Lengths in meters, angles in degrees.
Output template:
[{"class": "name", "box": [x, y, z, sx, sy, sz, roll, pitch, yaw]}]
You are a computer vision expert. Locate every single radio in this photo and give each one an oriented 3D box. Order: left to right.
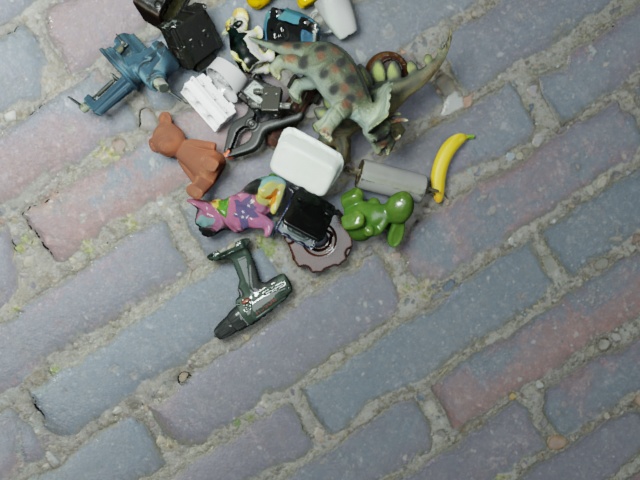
[{"class": "radio", "box": [-0.331, -0.599, 1.224, 0.073, 0.131, 0.229, 28, 93, -5]}]

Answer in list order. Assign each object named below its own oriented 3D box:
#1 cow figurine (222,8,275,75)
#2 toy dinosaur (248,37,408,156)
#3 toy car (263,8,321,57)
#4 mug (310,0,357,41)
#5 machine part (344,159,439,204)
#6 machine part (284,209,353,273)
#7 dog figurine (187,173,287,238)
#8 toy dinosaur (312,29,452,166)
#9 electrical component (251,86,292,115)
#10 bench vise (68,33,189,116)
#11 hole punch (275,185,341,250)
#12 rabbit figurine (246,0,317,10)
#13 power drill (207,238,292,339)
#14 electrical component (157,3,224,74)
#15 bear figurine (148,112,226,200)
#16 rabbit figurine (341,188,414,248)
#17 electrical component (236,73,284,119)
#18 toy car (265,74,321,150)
[{"class": "cow figurine", "box": [-0.183, -0.466, 1.262, 0.098, 0.068, 0.167, -23, 79, -34]}, {"class": "toy dinosaur", "box": [0.026, -0.350, 1.180, 0.192, 0.131, 0.404, -38, 90, 5]}, {"class": "toy car", "box": [-0.052, -0.489, 1.267, 0.162, 0.103, 0.109, 22, 125, 30]}, {"class": "mug", "box": [0.036, -0.532, 1.291, 0.109, 0.081, 0.107, -30, 103, 6]}, {"class": "machine part", "box": [0.177, -0.146, 1.342, 0.243, 0.079, 0.079, 13, 95, -6]}, {"class": "machine part", "box": [-0.003, -0.004, 1.351, 0.179, 0.056, 0.179, -1, 96, -6]}, {"class": "dog figurine", "box": [-0.204, -0.087, 1.302, 0.219, 0.108, 0.191, 16, 95, -4]}, {"class": "toy dinosaur", "box": [0.122, -0.316, 1.274, 0.471, 0.105, 0.198, -27, 101, 11]}, {"class": "electrical component", "box": [-0.107, -0.314, 1.204, 0.094, 0.021, 0.063, 5, 79, 12]}, {"class": "bench vise", "box": [-0.443, -0.361, 1.224, 0.240, 0.128, 0.224, -42, 73, -1]}, {"class": "hole punch", "box": [-0.036, -0.049, 1.281, 0.142, 0.092, 0.116, 28, 62, -6]}, {"class": "rabbit figurine", "box": [-0.103, -0.613, 1.256, 0.173, 0.122, 0.162, -21, 95, 16]}, {"class": "power drill", "box": [-0.200, 0.114, 1.333, 0.232, 0.086, 0.207, -27, 95, -3]}, {"class": "electrical component", "box": [-0.292, -0.460, 1.244, 0.115, 0.058, 0.134, -45, 139, -20]}, {"class": "bear figurine", "box": [-0.322, -0.204, 1.262, 0.196, 0.132, 0.120, 34, 114, -7]}, {"class": "rabbit figurine", "box": [0.153, -0.052, 1.309, 0.170, 0.121, 0.158, -18, 129, 19]}, {"class": "electrical component", "box": [-0.129, -0.324, 1.246, 0.119, 0.047, 0.075, 38, 89, 14]}, {"class": "toy car", "box": [-0.068, -0.312, 1.317, 0.089, 0.053, 0.202, 30, 94, -4]}]
